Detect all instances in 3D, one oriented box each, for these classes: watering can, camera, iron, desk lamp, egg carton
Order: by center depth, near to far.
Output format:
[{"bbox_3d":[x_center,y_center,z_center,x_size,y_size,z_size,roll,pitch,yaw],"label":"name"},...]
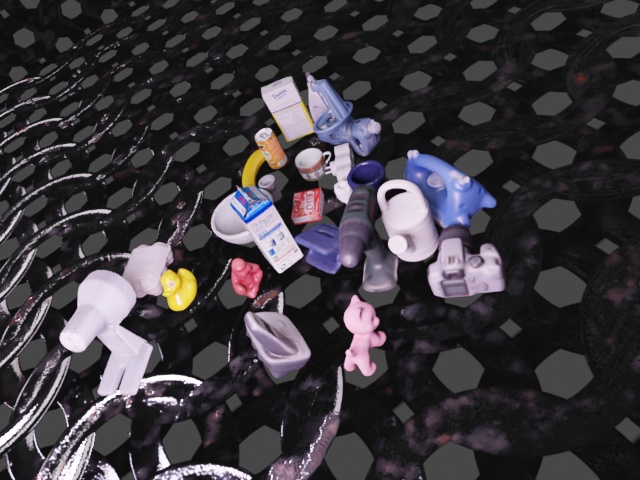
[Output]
[{"bbox_3d":[0.284,0.030,1.126,0.143,0.101,0.137,-8,49,19],"label":"camera"},{"bbox_3d":[0.179,-0.045,1.174,0.101,0.195,0.172,-19,46,10],"label":"watering can"},{"bbox_3d":[-0.460,0.201,1.245,0.117,0.214,0.203,-8,49,19],"label":"desk lamp"},{"bbox_3d":[0.254,-0.133,1.253,0.119,0.142,0.257,-39,46,-11],"label":"iron"},{"bbox_3d":[-0.433,0.074,1.445,0.107,0.070,0.150,-9,49,18],"label":"egg carton"}]

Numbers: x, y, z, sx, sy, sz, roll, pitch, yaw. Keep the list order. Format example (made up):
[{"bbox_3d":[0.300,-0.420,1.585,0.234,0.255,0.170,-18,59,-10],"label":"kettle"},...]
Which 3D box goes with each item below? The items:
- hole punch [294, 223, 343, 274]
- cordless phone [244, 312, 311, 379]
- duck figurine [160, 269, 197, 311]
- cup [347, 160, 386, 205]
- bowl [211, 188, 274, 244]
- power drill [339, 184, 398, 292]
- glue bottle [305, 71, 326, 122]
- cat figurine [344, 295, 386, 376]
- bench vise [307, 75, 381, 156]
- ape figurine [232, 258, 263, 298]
[{"bbox_3d":[0.012,0.005,1.282,0.108,0.091,0.101,23,64,38],"label":"hole punch"},{"bbox_3d":[-0.104,0.174,1.123,0.094,0.185,0.147,-36,46,-8],"label":"cordless phone"},{"bbox_3d":[-0.344,0.105,1.364,0.077,0.086,0.104,-7,49,20],"label":"duck figurine"},{"bbox_3d":[0.114,-0.114,1.334,0.091,0.095,0.118,6,55,29],"label":"cup"},{"bbox_3d":[-0.181,-0.048,1.429,0.167,0.075,0.167,-13,47,15],"label":"bowl"},{"bbox_3d":[0.096,0.011,1.154,0.075,0.209,0.229,-8,49,19],"label":"power drill"},{"bbox_3d":[-0.004,-0.390,1.573,0.078,0.174,0.037,3,53,28],"label":"glue bottle"},{"bbox_3d":[0.075,0.174,1.086,0.067,0.118,0.128,3,53,27],"label":"cat figurine"},{"bbox_3d":[0.061,-0.328,1.456,0.206,0.220,0.121,2,53,27],"label":"bench vise"},{"bbox_3d":[-0.173,0.078,1.304,0.078,0.092,0.076,-38,46,-9],"label":"ape figurine"}]
